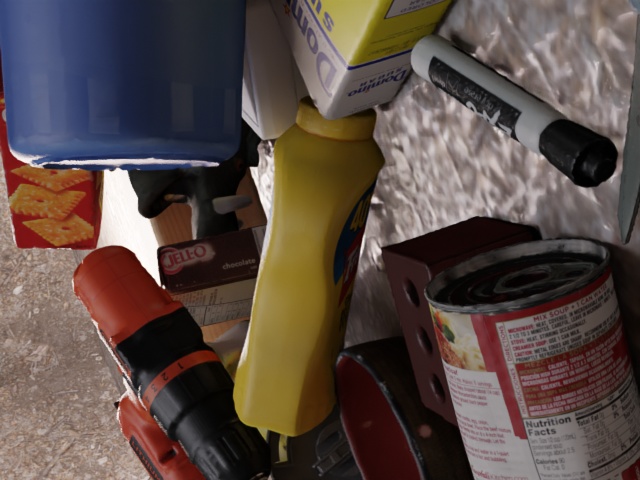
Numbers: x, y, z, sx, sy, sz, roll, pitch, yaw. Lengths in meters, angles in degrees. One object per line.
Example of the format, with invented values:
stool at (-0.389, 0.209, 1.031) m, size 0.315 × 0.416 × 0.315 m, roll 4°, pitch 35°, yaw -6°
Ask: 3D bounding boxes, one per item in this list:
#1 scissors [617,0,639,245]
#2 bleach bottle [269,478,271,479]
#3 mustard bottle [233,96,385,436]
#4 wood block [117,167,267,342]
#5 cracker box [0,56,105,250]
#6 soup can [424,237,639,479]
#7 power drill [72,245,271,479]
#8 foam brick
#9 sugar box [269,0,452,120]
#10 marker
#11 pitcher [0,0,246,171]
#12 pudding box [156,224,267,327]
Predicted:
scissors at (0.089, -0.093, 0.305) m, size 0.202 × 0.016 × 0.096 m, roll 94°, pitch 153°, yaw -54°
bleach bottle at (-0.036, 0.178, 0.851) m, size 0.251 × 0.068 × 0.102 m, roll -98°, pitch 7°, yaw -64°
mustard bottle at (-0.003, 0.001, 0.570) m, size 0.096 × 0.058 × 0.192 m, roll -54°, pitch -25°, yaw -68°
wood block at (-0.092, -0.002, 0.861) m, size 0.090 × 0.090 × 0.206 m, roll 167°, pitch 85°, yaw -73°
cracker box at (-0.190, -0.111, 0.774) m, size 0.214 × 0.072 × 0.164 m, roll 114°, pitch 155°, yaw -61°
soup can at (0.084, 0.058, 0.398) m, size 0.069 × 0.068 × 0.102 m, roll -160°, pitch 52°, yaw -69°
power drill at (-0.090, 0.113, 0.692) m, size 0.184 × 0.057 × 0.188 m, roll 52°, pitch 157°, yaw 26°
foam brick at (0.066, 0.035, 0.458) m, size 0.053 × 0.051 × 0.078 m, roll -161°, pitch 53°, yaw -70°
sugar box at (0.016, -0.126, 0.448) m, size 0.176 × 0.048 × 0.093 m, roll 124°, pitch 125°, yaw -69°
marker at (0.071, -0.051, 0.404) m, size 0.121 × 0.020 × 0.020 m, roll -131°, pitch 27°, yaw -52°
pitcher at (-0.085, -0.156, 0.489) m, size 0.149 × 0.145 × 0.243 m, roll -120°, pitch 29°, yaw -89°
pudding box at (-0.056, 0.025, 0.732) m, size 0.090 × 0.113 × 0.039 m, roll 113°, pitch 145°, yaw -67°
